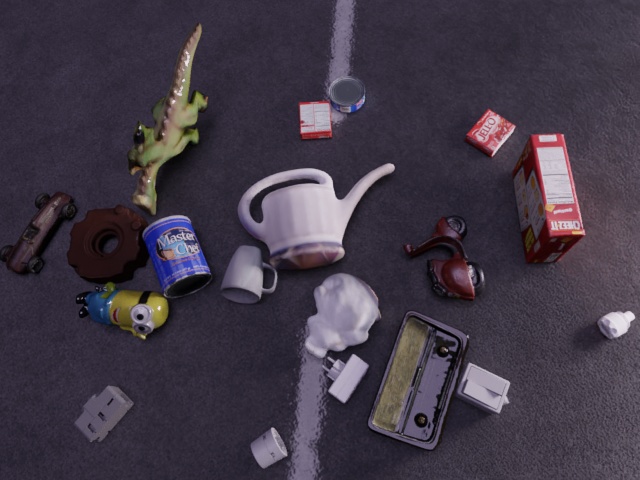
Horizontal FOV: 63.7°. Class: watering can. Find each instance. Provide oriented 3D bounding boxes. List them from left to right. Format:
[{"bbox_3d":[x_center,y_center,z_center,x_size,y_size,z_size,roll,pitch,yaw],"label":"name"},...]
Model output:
[{"bbox_3d":[0.003,-0.054,1.080,0.348,0.102,0.228,-9,69,-1],"label":"watering can"}]

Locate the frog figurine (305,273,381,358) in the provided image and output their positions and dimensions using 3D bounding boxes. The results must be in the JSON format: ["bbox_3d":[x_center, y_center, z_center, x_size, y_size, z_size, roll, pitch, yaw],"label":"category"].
[{"bbox_3d":[0.031,0.147,0.991,0.161,0.121,0.137,-35,90,-21],"label":"frog figurine"}]

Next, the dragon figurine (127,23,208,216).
[{"bbox_3d":[-0.330,-0.237,1.082,0.122,0.402,0.248,16,31,-6],"label":"dragon figurine"}]
